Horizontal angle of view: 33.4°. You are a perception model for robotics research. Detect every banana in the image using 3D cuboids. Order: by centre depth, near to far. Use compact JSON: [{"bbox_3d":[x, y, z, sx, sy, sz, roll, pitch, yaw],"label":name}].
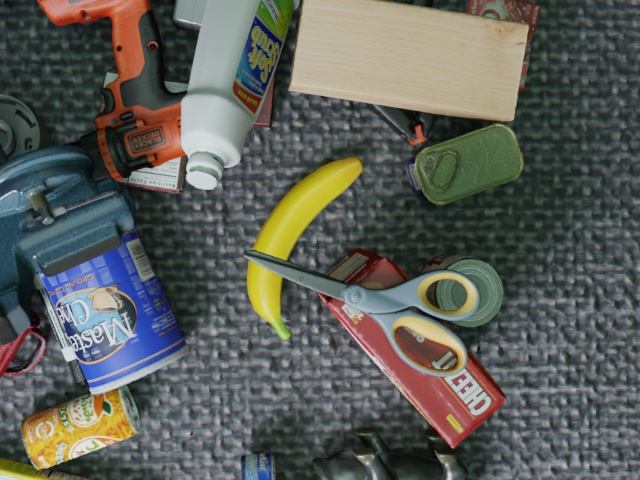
[{"bbox_3d":[-0.025,-0.002,1.069,0.069,0.037,0.198,24,90,-10],"label":"banana"}]

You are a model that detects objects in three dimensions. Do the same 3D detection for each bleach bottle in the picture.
[{"bbox_3d":[-0.077,-0.154,0.970,0.068,0.102,0.250,1,60,18],"label":"bleach bottle"}]

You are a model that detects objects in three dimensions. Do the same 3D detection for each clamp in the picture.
[{"bbox_3d":[0.063,-0.197,1.066,0.164,0.036,0.210,-8,93,-3],"label":"clamp"}]

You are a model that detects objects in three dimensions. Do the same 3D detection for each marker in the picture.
[{"bbox_3d":[-0.257,0.089,1.065,0.020,0.020,0.121,-21,93,-3],"label":"marker"}]

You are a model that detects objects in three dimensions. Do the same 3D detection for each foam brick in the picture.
[{"bbox_3d":[-0.084,-0.140,1.052,0.078,0.051,0.053,6,93,-3],"label":"foam brick"}]

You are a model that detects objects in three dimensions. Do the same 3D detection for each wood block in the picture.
[{"bbox_3d":[0.079,-0.171,1.004,0.206,0.090,0.091,8,94,-4],"label":"wood block"}]

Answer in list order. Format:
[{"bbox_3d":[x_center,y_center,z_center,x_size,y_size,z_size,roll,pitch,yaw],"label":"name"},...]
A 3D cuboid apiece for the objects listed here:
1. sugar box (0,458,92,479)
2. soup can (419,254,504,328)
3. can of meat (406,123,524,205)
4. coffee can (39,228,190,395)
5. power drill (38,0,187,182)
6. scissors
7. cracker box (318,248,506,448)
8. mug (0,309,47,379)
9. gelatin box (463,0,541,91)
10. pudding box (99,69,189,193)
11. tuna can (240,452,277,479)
[{"bbox_3d":[-0.263,0.279,1.058,0.176,0.048,0.093,15,91,-7],"label":"sugar box"},{"bbox_3d":[0.136,0.048,1.046,0.068,0.102,0.068,0,91,-4],"label":"soup can"},{"bbox_3d":[0.139,-0.074,1.052,0.102,0.084,0.057,-20,93,-3],"label":"can of meat"},{"bbox_3d":[-0.200,0.063,1.026,0.103,0.103,0.140,-24,93,-3],"label":"coffee can"},{"bbox_3d":[-0.202,-0.150,1.003,0.184,0.057,0.187,-17,95,2],"label":"power drill"},{"bbox_3d":[0.046,0.034,0.869,0.201,0.016,0.096,37,86,-4],"label":"scissors"},{"bbox_3d":[0.077,0.089,0.988,0.072,0.214,0.164,-41,94,-2],"label":"cracker box"},{"bbox_3d":[-0.322,0.096,1.034,0.117,0.093,0.081,28,96,-39],"label":"mug"},{"bbox_3d":[0.176,-0.200,1.077,0.073,0.030,0.089,12,91,-4],"label":"gelatin box"},{"bbox_3d":[-0.174,-0.107,1.054,0.090,0.039,0.113,8,93,-3],"label":"pudding box"},{"bbox_3d":[-0.058,0.253,1.049,0.033,0.086,0.086,-4,92,-2],"label":"tuna can"}]
